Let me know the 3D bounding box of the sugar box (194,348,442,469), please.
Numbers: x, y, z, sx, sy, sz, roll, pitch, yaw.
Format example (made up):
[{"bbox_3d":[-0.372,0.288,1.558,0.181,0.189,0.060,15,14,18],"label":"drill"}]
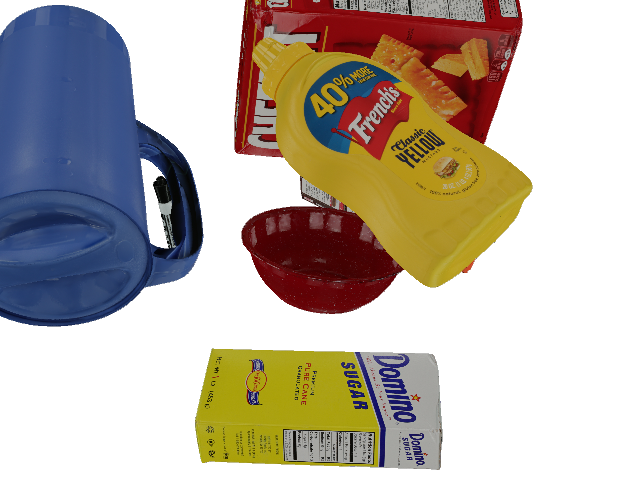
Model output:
[{"bbox_3d":[0.001,0.123,0.795,0.176,0.048,0.093,-2,31,4],"label":"sugar box"}]

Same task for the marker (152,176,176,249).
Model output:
[{"bbox_3d":[-0.168,-0.017,1.198,0.020,0.121,0.020,-7,31,4],"label":"marker"}]

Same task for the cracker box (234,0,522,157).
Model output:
[{"bbox_3d":[0.041,-0.138,0.876,0.213,0.072,0.164,3,-39,-7],"label":"cracker box"}]

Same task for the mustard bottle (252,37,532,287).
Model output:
[{"bbox_3d":[0.030,-0.062,0.657,0.096,0.192,0.058,-38,-19,-31],"label":"mustard bottle"}]

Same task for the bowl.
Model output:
[{"bbox_3d":[0.003,0.024,1.009,0.162,0.055,0.162,6,24,-3],"label":"bowl"}]

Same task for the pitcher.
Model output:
[{"bbox_3d":[-0.184,-0.064,0.795,0.145,0.243,0.149,-23,-45,13],"label":"pitcher"}]

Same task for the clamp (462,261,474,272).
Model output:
[{"bbox_3d":[0.091,-0.044,1.165,0.164,0.210,0.036,-15,-37,-28],"label":"clamp"}]

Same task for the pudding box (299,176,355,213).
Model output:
[{"bbox_3d":[0.043,-0.075,1.426,0.113,0.039,0.090,-28,39,-35],"label":"pudding box"}]
